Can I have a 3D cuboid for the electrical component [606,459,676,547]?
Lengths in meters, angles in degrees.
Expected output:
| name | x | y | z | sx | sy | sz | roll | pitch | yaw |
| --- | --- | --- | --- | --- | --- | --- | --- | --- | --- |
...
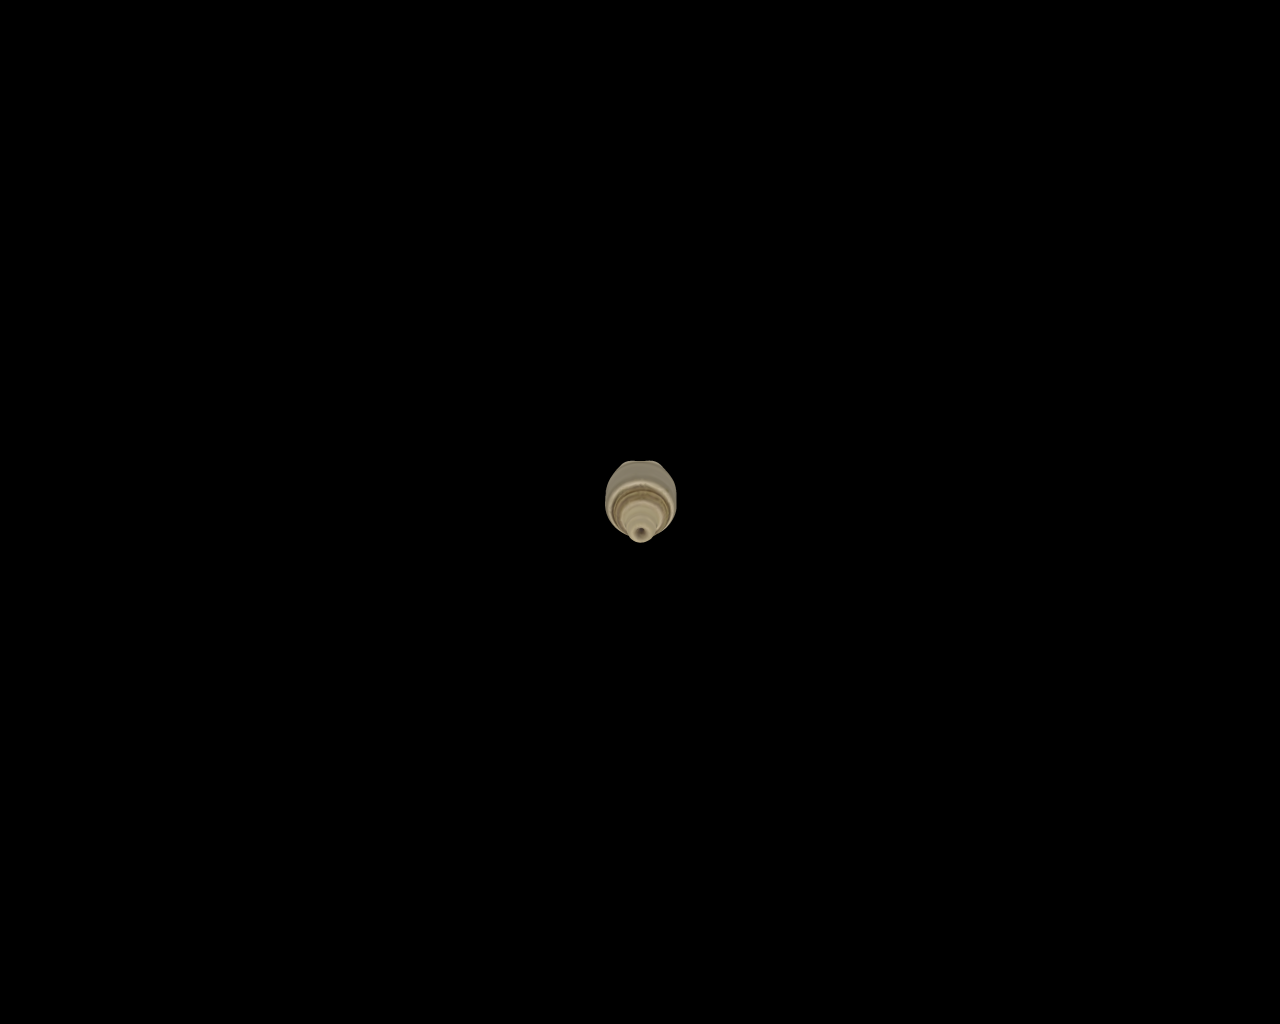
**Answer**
| name | x | y | z | sx | sy | sz | roll | pitch | yaw |
| --- | --- | --- | --- | --- | --- | --- | --- | --- | --- |
| electrical component | 0.001 | -0.003 | 0.650 | 0.043 | 0.043 | 0.062 | 0 | 30 | 0 |
